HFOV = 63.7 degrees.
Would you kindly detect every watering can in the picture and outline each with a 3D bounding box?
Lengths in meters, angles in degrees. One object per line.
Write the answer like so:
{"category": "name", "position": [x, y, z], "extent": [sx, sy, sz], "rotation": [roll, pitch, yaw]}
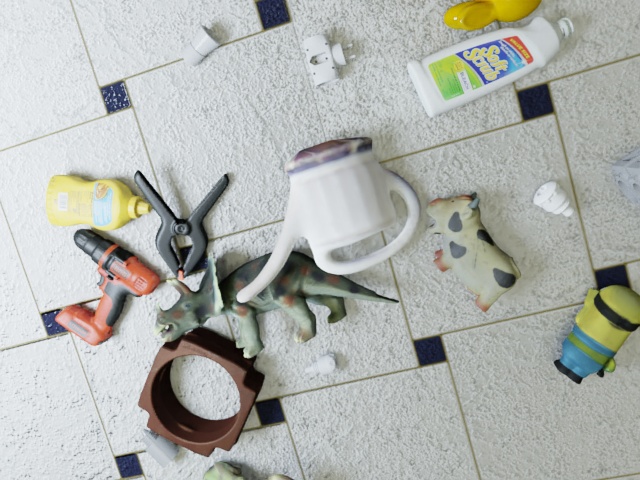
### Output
{"category": "watering can", "position": [0.003, -0.043, 0.852], "extent": [0.349, 0.224, 0.104], "rotation": [-20, 3, -14]}

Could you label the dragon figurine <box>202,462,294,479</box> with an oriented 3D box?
{"category": "dragon figurine", "position": [-0.159, 0.550, 0.994], "extent": [0.405, 0.246, 0.122], "rotation": [-32, -22, 32]}
